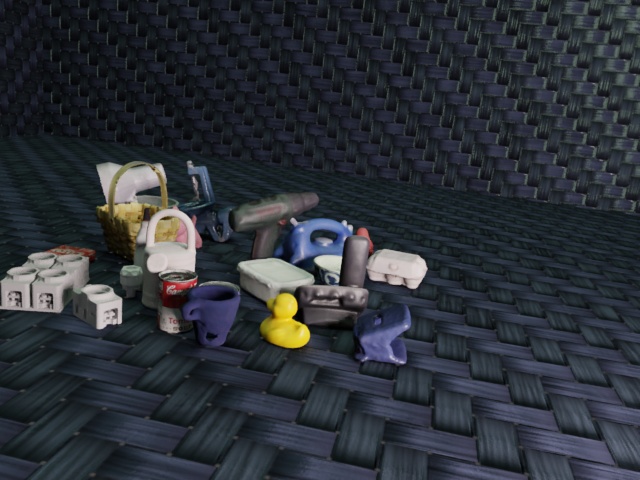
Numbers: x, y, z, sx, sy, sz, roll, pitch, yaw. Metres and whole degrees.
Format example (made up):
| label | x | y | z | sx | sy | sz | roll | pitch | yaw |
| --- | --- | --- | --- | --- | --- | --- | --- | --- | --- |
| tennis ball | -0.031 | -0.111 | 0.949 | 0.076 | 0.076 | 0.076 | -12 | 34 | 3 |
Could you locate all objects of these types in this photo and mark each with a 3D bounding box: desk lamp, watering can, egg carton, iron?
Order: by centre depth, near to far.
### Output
| label | x | y | z | sx | sy | sz | roll | pitch | yaw |
| --- | --- | --- | --- | --- | --- | --- | --- | --- | --- |
| watering can | -0.295 | 0.037 | 1.128 | 0.101 | 0.194 | 0.172 | 0 | 16 | -22 |
| egg carton | 0.193 | 0.072 | 1.454 | 0.150 | 0.069 | 0.107 | 11 | 15 | 17 |
| iron | 0.014 | 0.005 | 1.487 | 0.259 | 0.141 | 0.118 | -4 | 18 | -35 |
| desk lamp | -0.495 | -0.104 | 1.541 | 0.204 | 0.213 | 0.117 | 0 | 16 | -23 |

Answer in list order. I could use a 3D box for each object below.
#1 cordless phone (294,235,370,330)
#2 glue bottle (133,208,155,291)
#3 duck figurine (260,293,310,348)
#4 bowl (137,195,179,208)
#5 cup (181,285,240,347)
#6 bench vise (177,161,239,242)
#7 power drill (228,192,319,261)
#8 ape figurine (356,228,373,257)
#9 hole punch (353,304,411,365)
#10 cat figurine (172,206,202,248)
| label | x | y | z | sx | sy | sz | roll | pitch | yaw |
| --- | --- | --- | --- | --- | --- | --- | --- | --- | --- |
| cordless phone | 0.027 | 0.075 | 1.137 | 0.148 | 0.185 | 0.094 | 3 | 15 | -11 |
| glue bottle | -0.370 | 0.016 | 1.215 | 0.037 | 0.173 | 0.078 | 5 | 15 | -3 |
| duck figurine | -0.062 | 0.141 | 1.042 | 0.104 | 0.086 | 0.078 | 19 | 19 | 39 |
| bowl | -0.511 | -0.083 | 1.730 | 0.167 | 0.075 | 0.167 | 6 | 15 | -1 |
| cup | -0.193 | 0.138 | 0.982 | 0.091 | 0.095 | 0.118 | 14 | 17 | 28 |
| bench vise | -0.320 | -0.113 | 1.640 | 0.208 | 0.220 | 0.121 | 2 | 15 | -16 |
| power drill | -0.110 | -0.012 | 1.365 | 0.230 | 0.208 | 0.075 | -4 | 18 | -35 |
| ape figurine | 0.117 | 0.010 | 1.613 | 0.078 | 0.092 | 0.076 | 3 | 15 | -12 |
| hole punch | 0.109 | 0.163 | 1.024 | 0.101 | 0.091 | 0.108 | 7 | 15 | 2 |
| cat figurine | -0.368 | -0.033 | 1.515 | 0.067 | 0.118 | 0.128 | 13 | 16 | 26 |
